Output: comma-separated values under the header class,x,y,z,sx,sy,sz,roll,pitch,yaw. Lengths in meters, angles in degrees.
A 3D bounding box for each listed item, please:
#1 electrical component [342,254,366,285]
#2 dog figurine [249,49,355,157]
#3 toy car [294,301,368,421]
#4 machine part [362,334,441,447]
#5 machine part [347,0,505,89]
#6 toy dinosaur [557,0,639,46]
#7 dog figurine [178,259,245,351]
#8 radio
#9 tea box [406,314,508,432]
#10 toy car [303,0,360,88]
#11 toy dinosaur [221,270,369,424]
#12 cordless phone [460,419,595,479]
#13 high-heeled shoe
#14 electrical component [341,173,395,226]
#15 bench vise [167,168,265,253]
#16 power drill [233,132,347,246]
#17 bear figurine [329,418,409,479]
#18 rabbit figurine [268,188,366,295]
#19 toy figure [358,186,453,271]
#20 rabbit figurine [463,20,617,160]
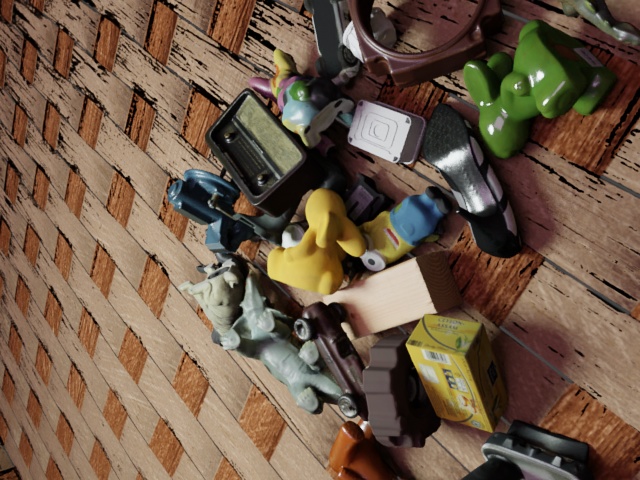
class,x,y,z,sx,sy,sz,roll,pitch,yaw
electrical component,0.039,0.039,0.983,0.102,0.045,0.078,8,102,41
dog figurine,-0.043,-0.254,0.934,0.219,0.191,0.108,44,100,21
toy car,0.038,0.187,0.856,0.053,0.089,0.202,-44,70,41
machine part,0.137,0.231,0.841,0.056,0.179,0.179,-12,87,38
machine part,0.146,-0.337,0.767,0.202,0.087,0.201,-16,84,19
toy dinosaur,0.249,-0.420,0.637,0.105,0.198,0.471,-35,74,35
dog figurine,-0.189,0.150,1.142,0.172,0.121,0.190,-2,120,61
radio,-0.106,-0.155,0.960,0.131,0.073,0.230,-44,55,8
tea box,0.204,0.195,0.789,0.098,0.068,0.169,6,133,41
toy car,0.023,-0.368,0.940,0.074,0.056,0.201,-9,93,48
toy dinosaur,-0.044,0.230,1.013,0.405,0.192,0.131,41,89,24
cordless phone,0.273,0.320,0.717,0.147,0.184,0.088,9,97,41
high-heeled shoe,0.235,-0.092,0.799,0.086,0.145,0.249,-33,45,41
electrical component,0.064,-0.048,0.933,0.119,0.047,0.075,-47,62,18
bench vise,-0.189,-0.100,1.107,0.129,0.223,0.240,-16,52,58
power drill,-0.071,-0.102,1.012,0.232,0.086,0.207,36,86,33
bear figurine,0.110,0.405,0.919,0.196,0.120,0.131,37,115,31
rabbit figurine,-0.002,-0.003,0.887,0.162,0.122,0.173,7,83,67
toy figure,0.135,-0.014,0.870,0.180,0.089,0.082,-41,56,28
rabbit figurine,0.262,-0.188,0.712,0.159,0.121,0.170,52,140,19
